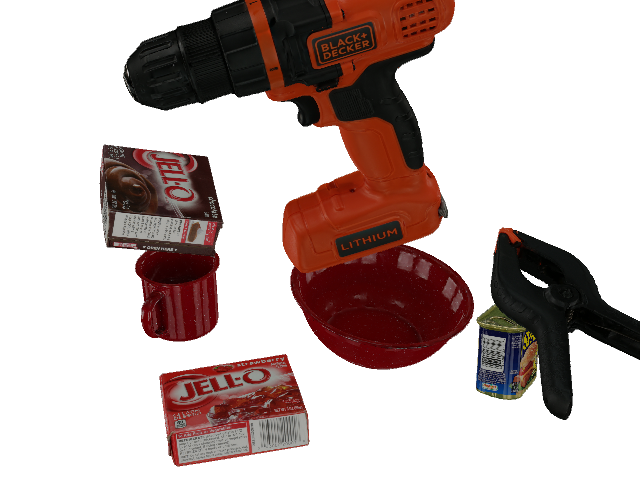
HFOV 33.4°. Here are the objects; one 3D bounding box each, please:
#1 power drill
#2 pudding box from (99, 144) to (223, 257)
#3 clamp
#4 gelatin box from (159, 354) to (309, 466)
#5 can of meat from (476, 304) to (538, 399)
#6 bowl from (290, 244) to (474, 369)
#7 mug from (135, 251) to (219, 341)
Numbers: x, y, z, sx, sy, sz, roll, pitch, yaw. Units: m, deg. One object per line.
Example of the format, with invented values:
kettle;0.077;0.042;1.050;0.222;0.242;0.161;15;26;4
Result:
power drill;-0.004;-0.065;0.626;0.184;0.057;0.187;-16;-43;0
pudding box;-0.131;-0.034;0.864;0.090;0.039;0.113;5;33;-16
clamp;0.187;0.053;0.777;0.120;0.039;0.171;-3;45;-20
gelatin box;-0.057;0.109;0.694;0.089;0.030;0.073;-7;24;-9
can of meat;0.210;0.122;1.191;0.058;0.084;0.101;8;14;25
bowl;0.051;0.064;0.940;0.162;0.055;0.162;6;32;-4
mug;-0.162;0.065;1.187;0.093;0.081;0.117;11;33;20
